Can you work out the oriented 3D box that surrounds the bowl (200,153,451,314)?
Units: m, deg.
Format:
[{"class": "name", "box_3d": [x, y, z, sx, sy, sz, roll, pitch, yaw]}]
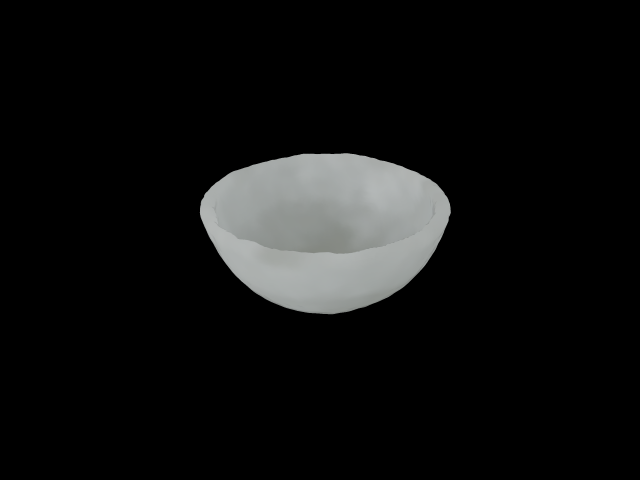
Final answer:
[{"class": "bowl", "box_3d": [0.004, 0.001, 0.400, 0.167, 0.075, 0.167, 0, 29, 0]}]
